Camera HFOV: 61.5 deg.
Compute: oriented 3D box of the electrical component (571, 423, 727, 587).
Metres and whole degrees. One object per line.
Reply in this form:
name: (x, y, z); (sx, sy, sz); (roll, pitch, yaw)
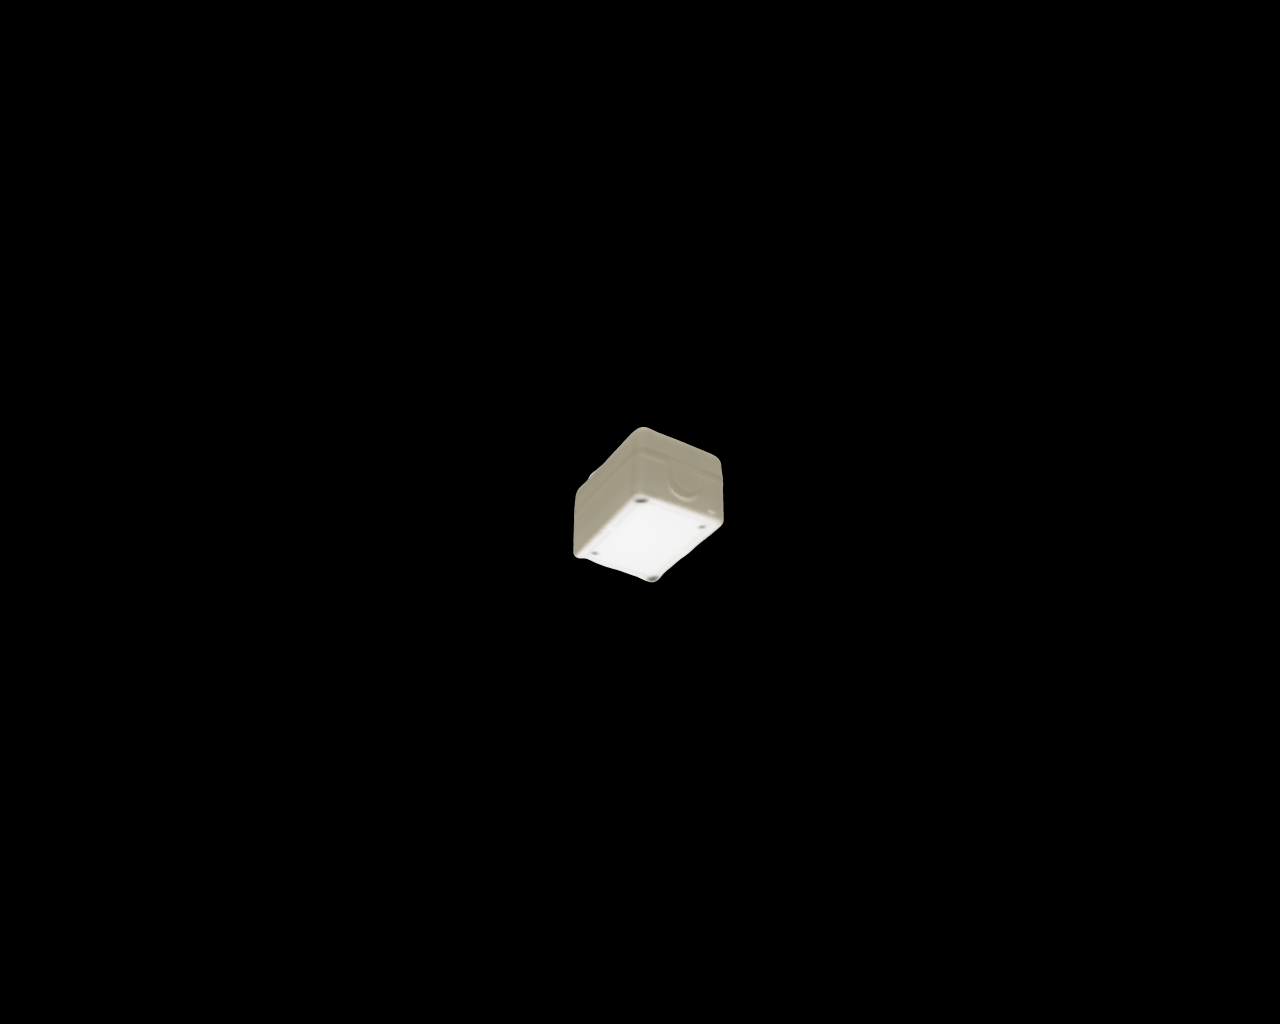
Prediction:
electrical component: (0.001, -0.003, 0.650); (0.062, 0.061, 0.096); (20, -40, -25)
